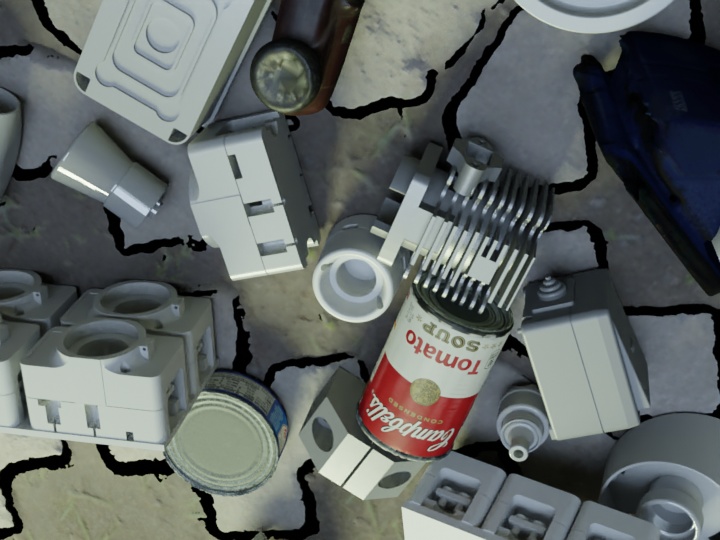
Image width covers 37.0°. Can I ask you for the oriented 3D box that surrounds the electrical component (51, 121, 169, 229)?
[{"bbox_3d":[-0.154,-0.056,0.674,0.065,0.044,0.044,37,118,-12],"label":"electrical component"}]

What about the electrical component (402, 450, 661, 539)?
[{"bbox_3d":[0.110,0.181,0.692,0.150,0.061,0.089,16,136,24],"label":"electrical component"}]

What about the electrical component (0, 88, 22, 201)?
[{"bbox_3d":[-0.262,-0.083,0.683,0.079,0.043,0.077,23,118,1],"label":"electrical component"}]

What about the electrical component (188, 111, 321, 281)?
[{"bbox_3d":[-0.067,-0.045,0.654,0.056,0.050,0.089,-9,113,16],"label":"electrical component"}]

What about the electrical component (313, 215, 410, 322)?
[{"bbox_3d":[0.000,0.000,0.663,0.055,0.047,0.055,5,116,10],"label":"electrical component"}]

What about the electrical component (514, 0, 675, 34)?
[{"bbox_3d":[0.120,-0.179,0.541,0.108,0.060,0.108,5,116,10],"label":"electrical component"}]

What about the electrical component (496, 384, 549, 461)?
[{"bbox_3d":[0.103,0.099,0.680,0.035,0.061,0.035,5,115,12],"label":"electrical component"}]

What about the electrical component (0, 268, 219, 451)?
[{"bbox_3d":[-0.199,0.053,0.700,0.186,0.105,0.060,4,116,10],"label":"electrical component"}]

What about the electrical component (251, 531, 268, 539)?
[{"bbox_3d":[-0.064,0.236,0.778,0.042,0.081,0.064,-43,130,6],"label":"electrical component"}]

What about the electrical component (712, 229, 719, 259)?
[{"bbox_3d":[0.221,-0.021,0.604,0.055,0.045,0.045,-36,103,26],"label":"electrical component"}]

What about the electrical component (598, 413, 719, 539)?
[{"bbox_3d":[0.205,0.144,0.692,0.099,0.064,0.099,13,123,21],"label":"electrical component"}]

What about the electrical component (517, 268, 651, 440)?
[{"bbox_3d":[0.135,0.044,0.646,0.061,0.061,0.096,-13,112,18],"label":"electrical component"}]

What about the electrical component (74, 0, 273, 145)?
[{"bbox_3d":[-0.103,-0.140,0.612,0.078,0.057,0.113,30,118,-3],"label":"electrical component"}]
